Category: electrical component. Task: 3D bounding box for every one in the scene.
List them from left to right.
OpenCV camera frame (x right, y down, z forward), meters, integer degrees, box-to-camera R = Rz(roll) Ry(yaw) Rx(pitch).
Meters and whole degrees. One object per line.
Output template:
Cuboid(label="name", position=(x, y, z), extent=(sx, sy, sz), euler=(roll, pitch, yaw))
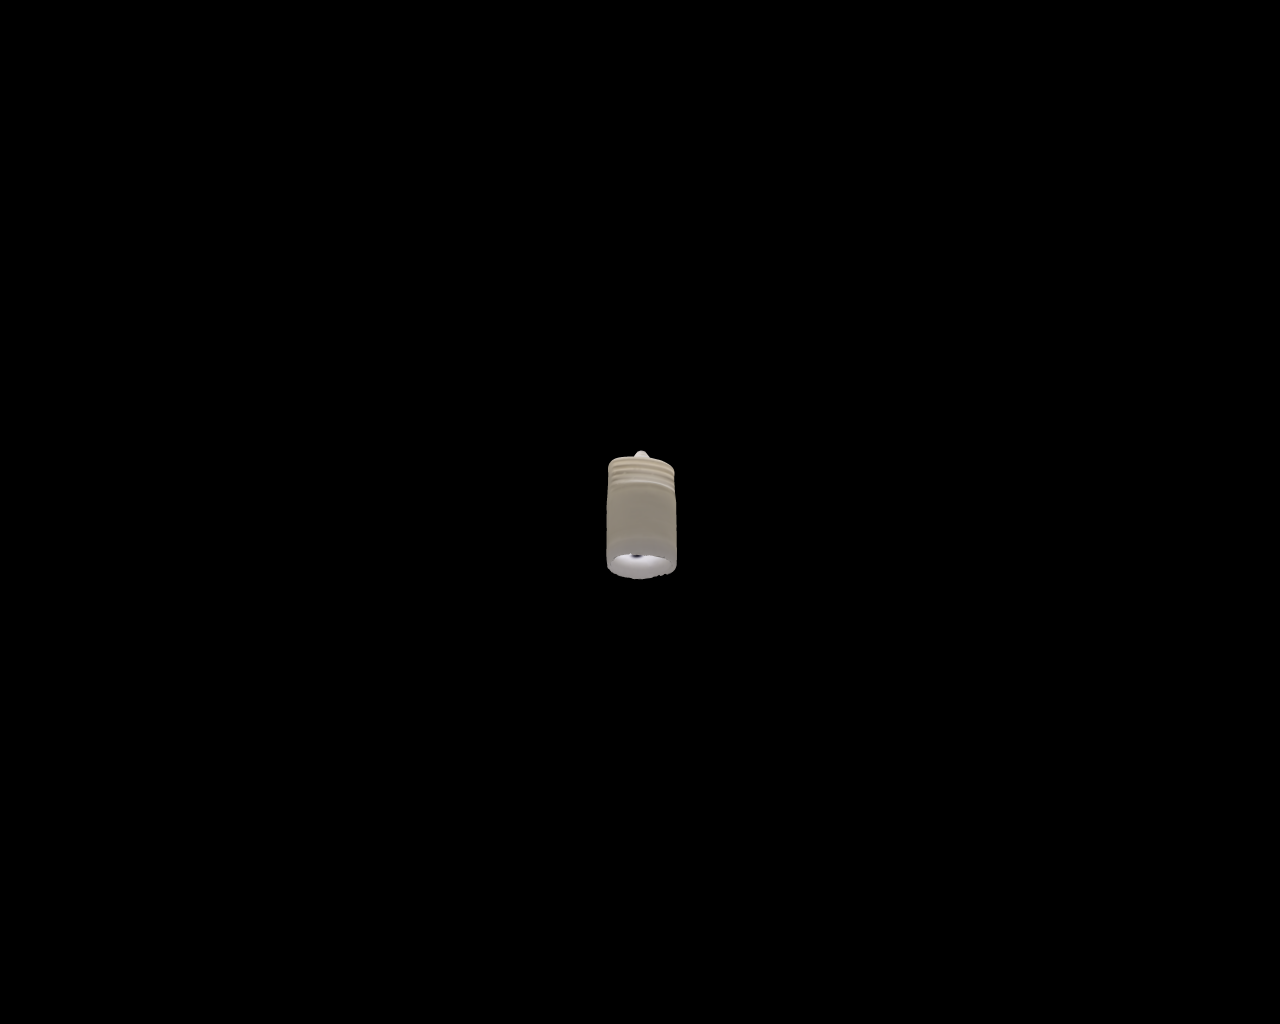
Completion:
Cuboid(label="electrical component", position=(0.001, -0.003, 0.650), extent=(0.043, 0.081, 0.043), euler=(0, -24, 0))
